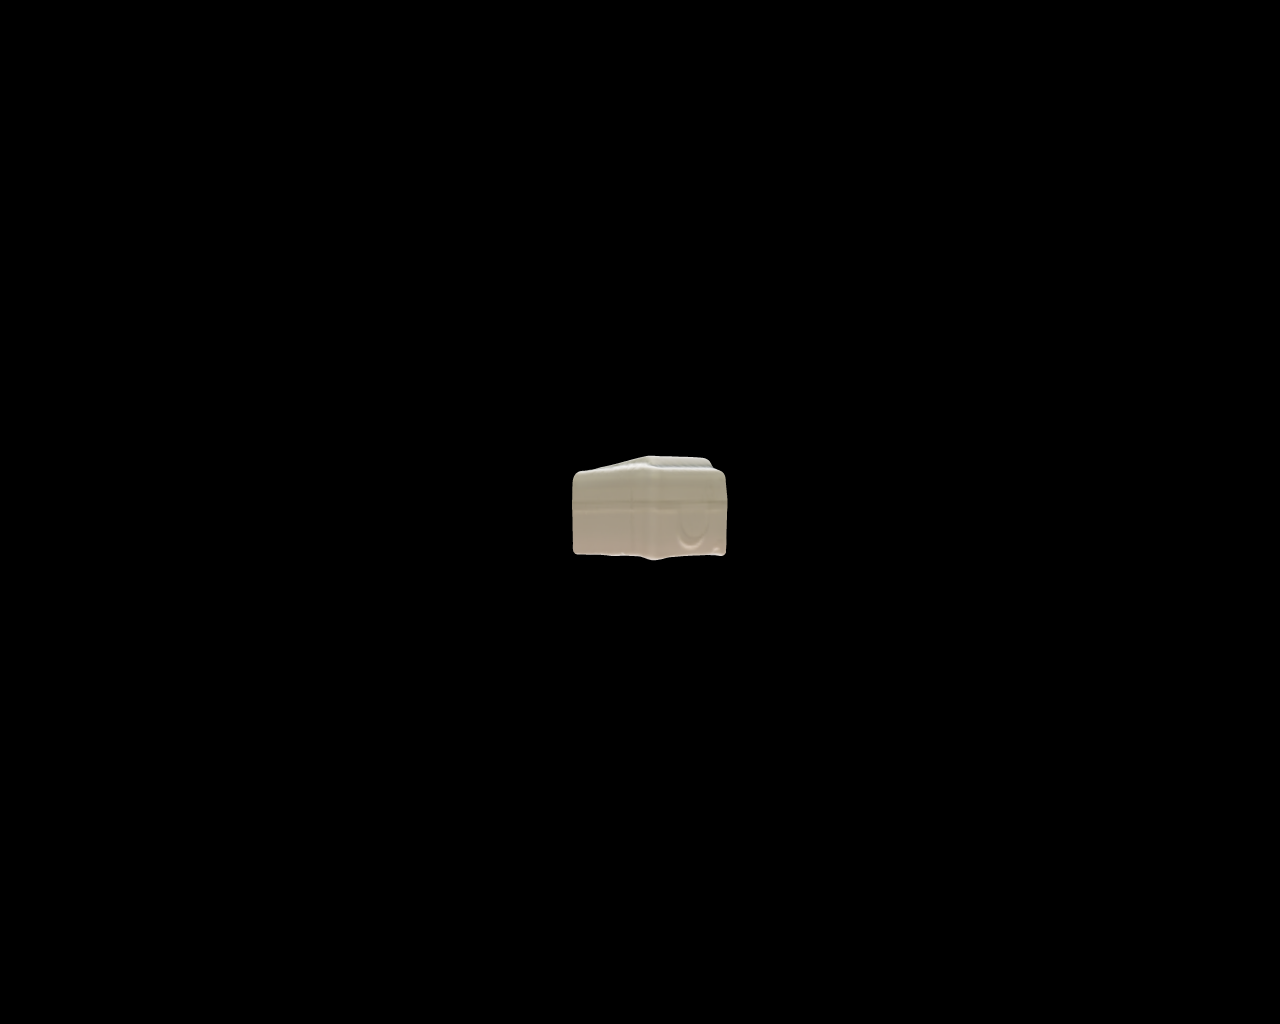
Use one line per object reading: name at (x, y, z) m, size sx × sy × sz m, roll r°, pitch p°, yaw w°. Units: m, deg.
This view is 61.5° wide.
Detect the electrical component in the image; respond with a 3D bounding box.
electrical component at (0.001, -0.003, 0.650) m, size 0.062 × 0.061 × 0.096 m, roll 0°, pitch 0°, yaw -39°
